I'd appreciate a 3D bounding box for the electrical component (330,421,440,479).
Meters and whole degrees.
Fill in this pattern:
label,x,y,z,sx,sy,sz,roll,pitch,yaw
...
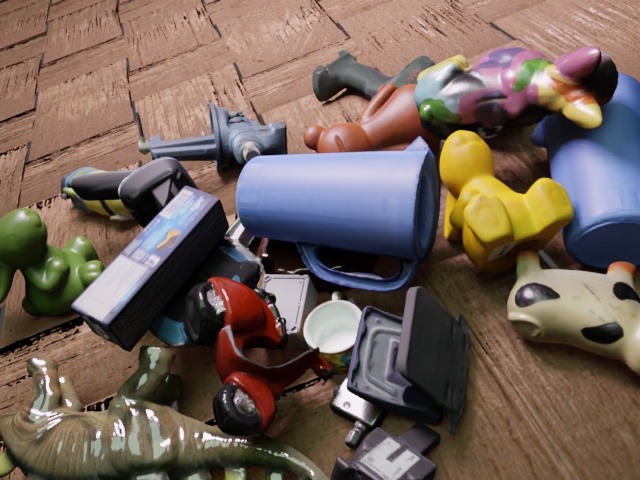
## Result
label,x,y,z,sx,sy,sz,roll,pitch,yaw
electrical component,0.071,0.222,0.523,0.075,0.047,0.119,24,21,31

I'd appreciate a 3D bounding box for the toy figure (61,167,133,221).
label,x,y,z,sx,sy,sz,roll,pitch,yaw
toy figure,-0.381,-0.084,0.931,0.180,0.089,0.082,18,63,28

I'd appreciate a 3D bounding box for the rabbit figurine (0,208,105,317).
label,x,y,z,sx,sy,sz,roll,pitch,yaw
rabbit figurine,-0.418,0.027,0.783,0.159,0.170,0.121,-27,46,-9

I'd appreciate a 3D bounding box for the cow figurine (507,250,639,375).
label,x,y,z,sx,sy,sz,roll,pitch,yaw
cow figurine,0.296,0.085,0.559,0.195,0.085,0.127,10,46,22

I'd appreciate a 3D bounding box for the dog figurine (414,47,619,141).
label,x,y,z,sx,sy,sz,roll,pitch,yaw
dog figurine,0.240,-0.180,0.657,0.192,0.108,0.219,-16,18,-14

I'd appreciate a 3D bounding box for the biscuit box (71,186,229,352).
label,x,y,z,sx,sy,sz,roll,pitch,yaw
biscuit box,-0.189,0.027,0.630,0.059,0.062,0.203,20,56,23

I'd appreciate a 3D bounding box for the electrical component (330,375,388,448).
label,x,y,z,sx,sy,sz,roll,pitch,yaw
electrical component,0.043,0.180,0.595,0.063,0.021,0.094,17,56,31

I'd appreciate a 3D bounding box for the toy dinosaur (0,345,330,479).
label,x,y,z,sx,sy,sz,roll,pitch,yaw
toy dinosaur,-0.206,0.225,0.585,0.472,0.104,0.198,-6,53,11

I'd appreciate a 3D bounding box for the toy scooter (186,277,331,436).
label,x,y,z,sx,sy,sz,roll,pitch,yaw
toy scooter,-0.064,0.115,0.585,0.135,0.075,0.184,-6,53,-29

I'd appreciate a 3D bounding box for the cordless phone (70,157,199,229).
label,x,y,z,sx,sy,sz,roll,pitch,yaw
cordless phone,-0.280,-0.053,0.829,0.184,0.146,0.089,-1,57,16

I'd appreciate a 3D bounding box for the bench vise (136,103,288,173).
label,x,y,z,sx,sy,sz,roll,pitch,yaw
bench vise,-0.180,-0.157,0.900,0.241,0.128,0.224,-7,36,-12

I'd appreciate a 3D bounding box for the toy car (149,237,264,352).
label,x,y,z,sx,sy,sz,roll,pitch,yaw
toy car,-0.148,0.076,0.694,0.109,0.102,0.162,34,61,23

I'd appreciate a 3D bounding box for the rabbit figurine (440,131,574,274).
label,x,y,z,sx,sy,sz,roll,pitch,yaw
rabbit figurine,0.208,-0.054,0.667,0.122,0.162,0.173,-24,67,-2

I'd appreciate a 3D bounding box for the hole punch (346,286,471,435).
label,x,y,z,sx,sy,sz,roll,pitch,yaw
hole punch,0.097,0.128,0.576,0.092,0.115,0.142,-28,33,38

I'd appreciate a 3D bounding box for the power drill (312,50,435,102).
label,x,y,z,sx,sy,sz,roll,pitch,yaw
power drill,0.083,-0.263,0.956,0.208,0.085,0.232,26,59,39

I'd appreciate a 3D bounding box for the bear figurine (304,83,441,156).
label,x,y,z,sx,sy,sz,roll,pitch,yaw
bear figurine,0.081,-0.146,0.801,0.196,0.132,0.120,-31,83,-1

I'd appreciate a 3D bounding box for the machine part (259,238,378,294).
label,x,y,z,sx,sy,sz,roll,pitch,yaw
machine part,-0.002,-0.002,0.756,0.179,0.056,0.179,-9,47,10

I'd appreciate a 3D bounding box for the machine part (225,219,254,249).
label,x,y,z,sx,sy,sz,roll,pitch,yaw
machine part,-0.113,-0.014,0.811,0.084,0.039,0.139,23,68,39
